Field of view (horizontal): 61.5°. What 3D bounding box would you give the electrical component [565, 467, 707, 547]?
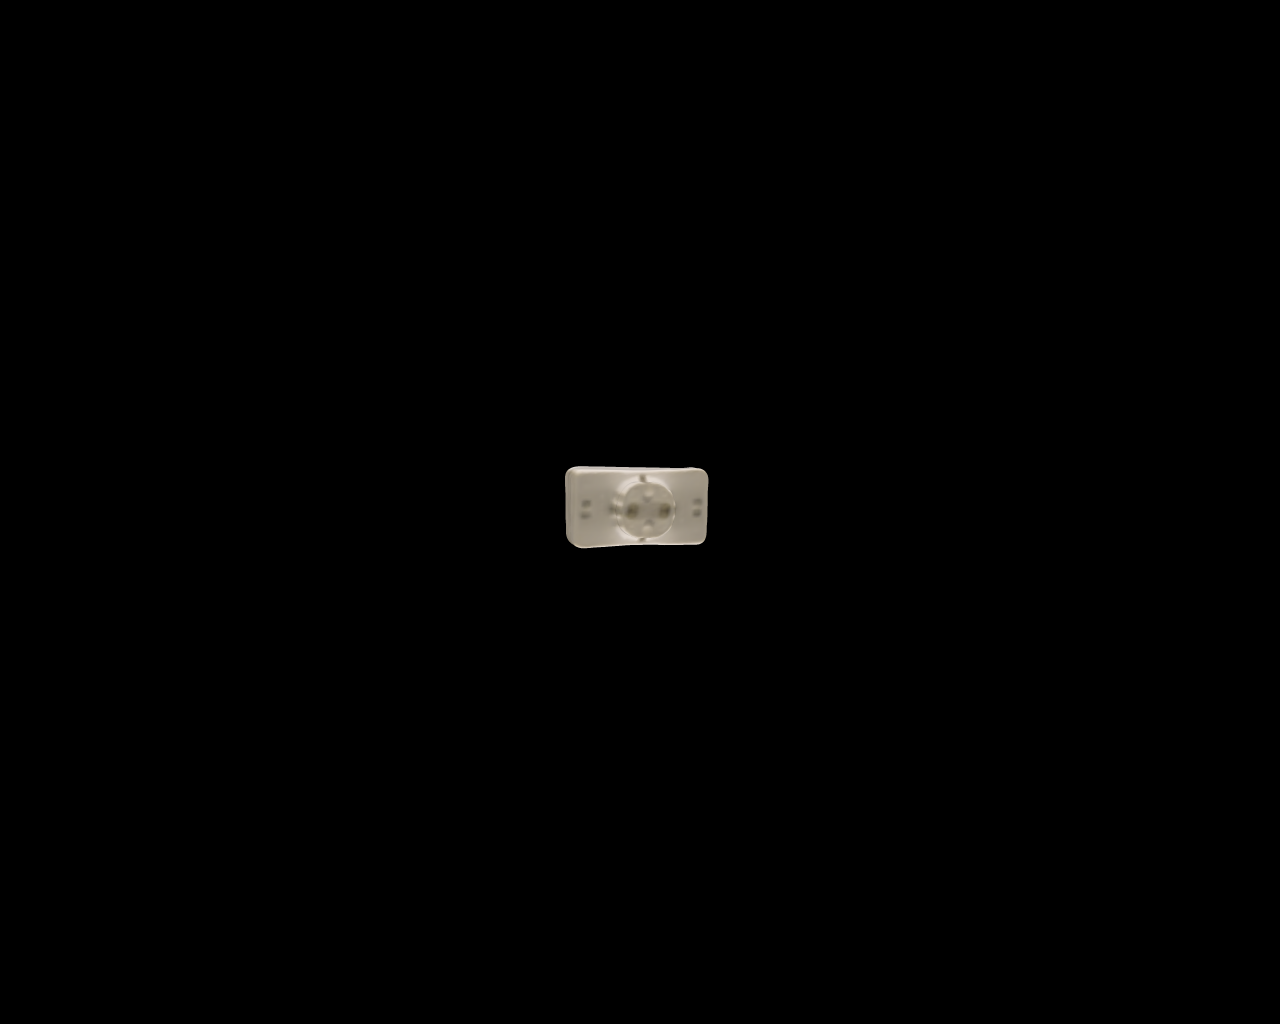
[{"bbox_3d":[0.001,-0.003,0.650,0.083,0.047,0.076,-1,4,-11],"label":"electrical component"}]
